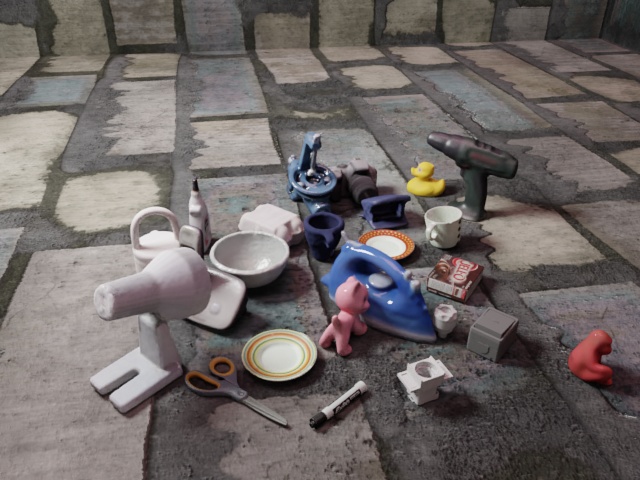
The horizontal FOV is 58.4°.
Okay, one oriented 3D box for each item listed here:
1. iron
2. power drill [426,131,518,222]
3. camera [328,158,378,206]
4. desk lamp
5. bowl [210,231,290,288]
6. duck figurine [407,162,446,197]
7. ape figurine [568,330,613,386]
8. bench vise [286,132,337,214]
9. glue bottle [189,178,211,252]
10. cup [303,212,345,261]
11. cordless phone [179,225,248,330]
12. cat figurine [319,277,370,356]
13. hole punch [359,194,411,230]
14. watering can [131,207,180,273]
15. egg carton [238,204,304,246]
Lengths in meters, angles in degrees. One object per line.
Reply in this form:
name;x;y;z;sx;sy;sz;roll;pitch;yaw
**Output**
iron;0.124;0.084;1.103;0.257;0.141;0.119;27;41;36
power drill;0.369;-0.159;1.437;0.229;0.208;0.076;11;33;17
camera;0.093;-0.151;1.519;0.143;0.101;0.136;-6;32;-11
desk lamp;-0.279;0.135;0.941;0.117;0.214;0.204;23;38;32
bowl;-0.146;0.052;1.211;0.167;0.075;0.167;1;32;0
duck figurine;0.294;-0.171;1.571;0.104;0.086;0.077;9;33;13
ape figurine;0.471;0.195;0.980;0.076;0.092;0.078;15;34;21
bench vise;-0.042;-0.183;1.454;0.122;0.220;0.206;-25;40;-35
glue bottle;-0.275;-0.059;1.293;0.037;0.173;0.078;1;32;0
cup;0.012;0.005;1.272;0.092;0.095;0.117;-7;33;-12
cordless phone;-0.209;0.069;1.077;0.147;0.185;0.094;15;35;22
cat figurine;0.050;0.128;1.053;0.067;0.118;0.128;15;35;22
hole punch;0.160;-0.086;1.425;0.109;0.091;0.101;-9;33;-16
watering can;-0.314;0.026;1.134;0.101;0.194;0.172;-26;41;-36
egg carton;-0.114;-0.028;1.346;0.149;0.069;0.107;22;37;30
